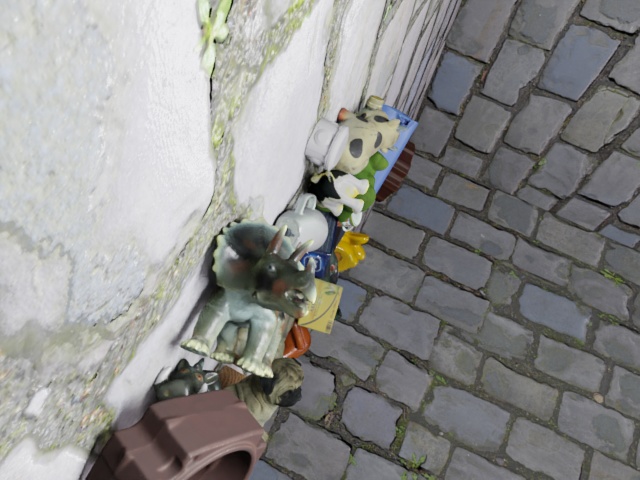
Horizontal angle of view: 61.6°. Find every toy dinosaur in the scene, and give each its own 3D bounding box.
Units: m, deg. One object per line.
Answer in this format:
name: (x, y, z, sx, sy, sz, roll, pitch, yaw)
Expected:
toy dinosaur: (-0.094, 0.087, 0.761, 0.404, 0.131, 0.192, 122, -10, -76)
toy dinosaur: (-0.094, 0.144, 1.017, 0.471, 0.105, 0.198, 123, -11, -66)

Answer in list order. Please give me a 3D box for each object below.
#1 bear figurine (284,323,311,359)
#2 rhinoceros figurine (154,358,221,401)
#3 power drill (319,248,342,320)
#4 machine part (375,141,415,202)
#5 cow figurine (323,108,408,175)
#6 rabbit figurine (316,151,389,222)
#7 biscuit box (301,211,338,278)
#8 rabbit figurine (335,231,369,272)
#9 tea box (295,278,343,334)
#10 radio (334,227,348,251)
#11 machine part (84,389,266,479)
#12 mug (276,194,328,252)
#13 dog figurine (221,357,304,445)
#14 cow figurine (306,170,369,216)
bear figurine: (-0.087, 0.186, 1.246, 0.132, 0.120, 0.195, -22, 127, -12)
rhinoceros figurine: (-0.176, 0.216, 0.734, 0.112, 0.073, 0.190, -62, 173, -10)
power drill: (0.014, 0.095, 1.300, 0.207, 0.086, 0.231, -83, 164, -46)
machine part: (0.180, -0.189, 1.419, 0.179, 0.056, 0.179, -55, -165, 23)
cow figurine: (0.084, -0.192, 1.024, 0.195, 0.127, 0.085, -55, 171, -43)
rabbit figurine: (0.058, -0.113, 1.105, 0.159, 0.121, 0.170, -48, -153, 26)
biscuit box: (-0.002, -0.003, 1.131, 0.203, 0.063, 0.059, -76, -179, -59)
rabbit figurine: (0.061, 0.005, 1.588, 0.173, 0.162, 0.121, -87, -177, -58)
tea box: (-0.005, 0.132, 1.090, 0.169, 0.068, 0.098, 124, -17, -81)
radio: (0.060, -0.083, 1.484, 0.229, 0.073, 0.131, -56, 170, -42)
machine part: (-0.170, 0.282, 0.627, 0.201, 0.087, 0.201, -58, 150, 11)
mug: (-0.034, -0.027, 0.939, 0.109, 0.081, 0.107, -69, 166, 12)
dog figurine: (-0.130, 0.265, 0.900, 0.172, 0.121, 0.190, -8, 141, -37)
cow figurine: (0.012, -0.092, 1.001, 0.167, 0.098, 0.068, 1, -110, 65)
